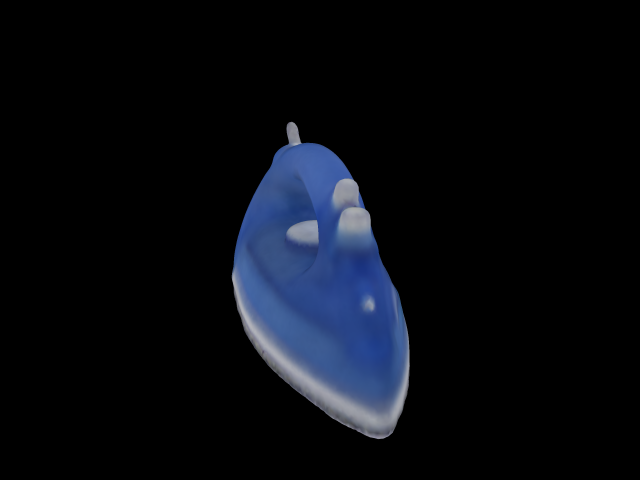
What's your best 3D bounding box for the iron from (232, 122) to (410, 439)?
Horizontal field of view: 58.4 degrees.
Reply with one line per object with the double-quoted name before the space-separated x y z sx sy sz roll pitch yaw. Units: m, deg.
"iron" 0.004 0.001 0.400 0.119 0.141 0.257 -5 19 -14
